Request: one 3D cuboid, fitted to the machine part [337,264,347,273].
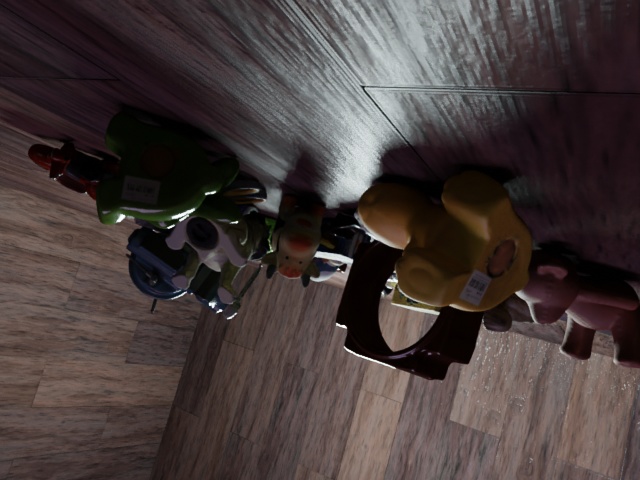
[{"bbox_3d":[-0.014,0.035,1.289,0.179,0.056,0.179,15,172,2],"label":"machine part"}]

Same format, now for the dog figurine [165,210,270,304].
[{"bbox_3d":[-0.134,-0.021,0.819,0.121,0.172,0.190,25,-145,4],"label":"dog figurine"}]

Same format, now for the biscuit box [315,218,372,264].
[{"bbox_3d":[-0.002,-0.003,0.944,0.059,0.062,0.203,23,170,-37],"label":"biscuit box"}]

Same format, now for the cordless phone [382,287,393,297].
[{"bbox_3d":[0.116,0.125,1.185,0.089,0.184,0.146,10,172,6],"label":"cordless phone"}]

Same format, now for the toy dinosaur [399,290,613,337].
[{"bbox_3d":[0.290,0.086,0.871,0.472,0.105,0.198,22,-176,29],"label":"toy dinosaur"}]

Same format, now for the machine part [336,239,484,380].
[{"bbox_3d":[0.127,0.084,0.770,0.202,0.201,0.087,9,167,46],"label":"machine part"}]

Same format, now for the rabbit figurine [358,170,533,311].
[{"bbox_3d":[0.118,-0.013,0.534,0.162,0.121,0.173,10,-167,-45],"label":"rabbit figurine"}]

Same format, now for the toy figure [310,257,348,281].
[{"bbox_3d":[0.023,0.035,1.054,0.064,0.058,0.154,-29,171,-35],"label":"toy figure"}]

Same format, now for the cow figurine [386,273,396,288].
[{"bbox_3d":[0.169,0.057,1.036,0.168,0.068,0.098,7,163,46],"label":"cow figurine"}]

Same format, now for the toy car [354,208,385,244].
[{"bbox_3d":[0.139,-0.005,0.645,0.202,0.056,0.073,15,173,2],"label":"toy car"}]

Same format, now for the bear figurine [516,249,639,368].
[{"bbox_3d":[0.322,0.087,0.693,0.196,0.132,0.120,13,171,-29],"label":"bear figurine"}]

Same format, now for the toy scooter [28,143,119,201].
[{"bbox_3d":[-0.390,-0.115,0.892,0.184,0.075,0.135,23,170,-21],"label":"toy scooter"}]

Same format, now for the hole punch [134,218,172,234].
[{"bbox_3d":[-0.225,-0.074,0.862,0.142,0.092,0.116,25,136,-39],"label":"hole punch"}]

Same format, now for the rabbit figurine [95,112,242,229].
[{"bbox_3d":[-0.175,-0.069,0.642,0.159,0.121,0.170,-1,171,-13],"label":"rabbit figurine"}]

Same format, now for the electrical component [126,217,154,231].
[{"bbox_3d":[-0.298,-0.050,0.926,0.078,0.045,0.102,-4,164,-23],"label":"electrical component"}]

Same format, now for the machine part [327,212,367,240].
[{"bbox_3d":[0.068,-0.020,0.764,0.084,0.039,0.139,14,174,-32],"label":"machine part"}]

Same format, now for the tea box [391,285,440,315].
[{"bbox_3d":[0.226,0.102,1.120,0.068,0.098,0.170,18,171,-22],"label":"tea box"}]

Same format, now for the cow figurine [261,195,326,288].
[{"bbox_3d":[-0.039,0.002,0.809,0.085,0.127,0.195,13,176,-7],"label":"cow figurine"}]

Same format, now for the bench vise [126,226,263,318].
[{"bbox_3d":[-0.247,0.066,0.961,0.223,0.129,0.240,27,158,-17],"label":"bench vise"}]
